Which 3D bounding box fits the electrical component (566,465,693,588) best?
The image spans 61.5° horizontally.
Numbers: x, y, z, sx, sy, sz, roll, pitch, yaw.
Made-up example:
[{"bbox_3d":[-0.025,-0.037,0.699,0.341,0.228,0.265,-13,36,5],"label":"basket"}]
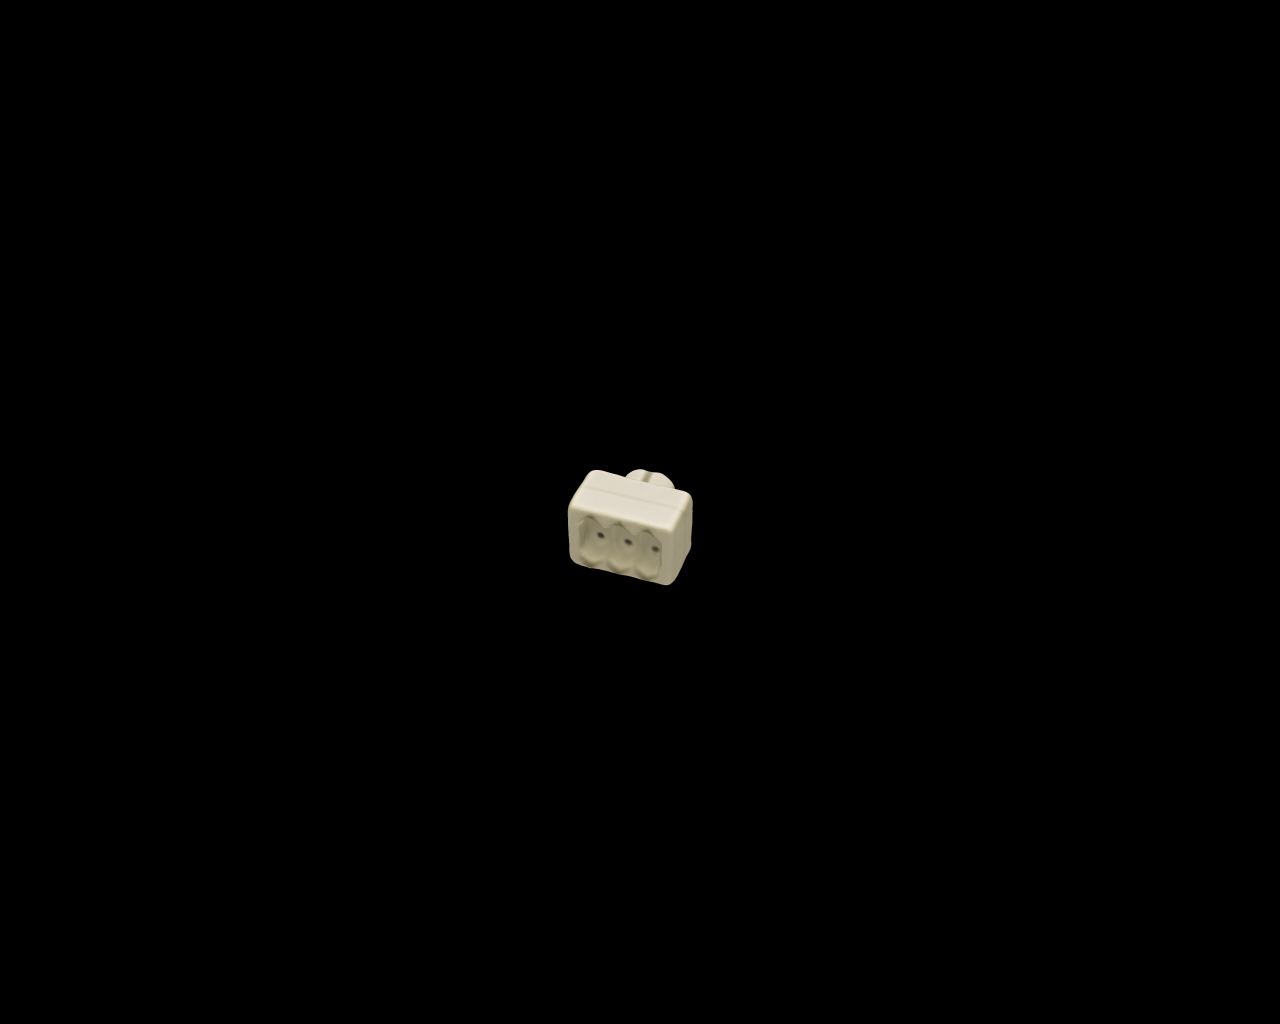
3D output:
[{"bbox_3d":[0.001,-0.003,0.650,0.066,0.047,0.077,14,44,15],"label":"electrical component"}]
